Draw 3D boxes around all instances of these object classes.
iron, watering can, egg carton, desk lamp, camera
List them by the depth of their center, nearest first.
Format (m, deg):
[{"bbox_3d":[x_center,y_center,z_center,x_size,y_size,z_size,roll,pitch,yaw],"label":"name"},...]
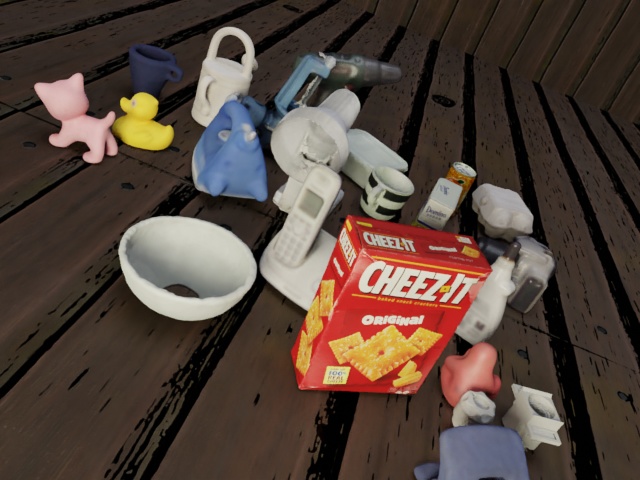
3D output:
[{"bbox_3d":[-0.006,-0.139,0.953,0.118,0.213,0.203,27,32,7],"label":"desk lamp"},{"bbox_3d":[-0.153,-0.176,0.986,0.119,0.141,0.257,5,36,-25],"label":"iron"},{"bbox_3d":[0.337,0.034,1.014,0.136,0.101,0.143,27,32,7],"label":"camera"},{"bbox_3d":[-0.185,-0.329,1.142,0.101,0.194,0.173,17,32,-8],"label":"watering can"},{"bbox_3d":[0.380,-0.059,1.208,0.107,0.069,0.150,13,33,-15],"label":"egg carton"}]

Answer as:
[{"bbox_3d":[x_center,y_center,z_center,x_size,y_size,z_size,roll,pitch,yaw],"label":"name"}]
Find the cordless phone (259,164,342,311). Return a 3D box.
[{"bbox_3d":[0.007,0.003,0.778,0.147,0.185,0.094,34,34,17],"label":"cordless phone"}]

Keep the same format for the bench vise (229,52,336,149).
[{"bbox_3d":[-0.063,-0.254,1.082,0.208,0.220,0.121,-1,39,-32],"label":"bench vise"}]

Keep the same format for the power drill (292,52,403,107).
[{"bbox_3d":[0.040,-0.304,1.230,0.230,0.208,0.075,12,33,-16],"label":"power drill"}]

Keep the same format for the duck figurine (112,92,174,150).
[{"bbox_3d":[-0.304,-0.212,0.998,0.104,0.086,0.077,18,32,-7],"label":"duck figurine"}]

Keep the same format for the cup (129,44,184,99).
[{"bbox_3d":[-0.327,-0.323,1.139,0.117,0.095,0.092,28,32,9],"label":"cup"}]

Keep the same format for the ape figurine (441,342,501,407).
[{"bbox_3d":[0.199,0.170,0.737,0.077,0.092,0.076,35,34,20],"label":"ape figurine"}]

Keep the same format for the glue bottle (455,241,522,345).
[{"bbox_3d":[0.246,0.073,0.833,0.078,0.173,0.037,38,35,24],"label":"glue bottle"}]

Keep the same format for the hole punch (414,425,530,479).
[{"bbox_3d":[0.170,0.255,0.593,0.109,0.091,0.101,8,35,-22],"label":"hole punch"}]

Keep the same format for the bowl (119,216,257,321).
[{"bbox_3d":[-0.167,0.046,0.712,0.167,0.075,0.167,16,33,-10],"label":"bowl"}]

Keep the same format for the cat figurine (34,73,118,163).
[{"bbox_3d":[-0.381,-0.201,0.904,0.127,0.118,0.067,24,32,3],"label":"cat figurine"}]
